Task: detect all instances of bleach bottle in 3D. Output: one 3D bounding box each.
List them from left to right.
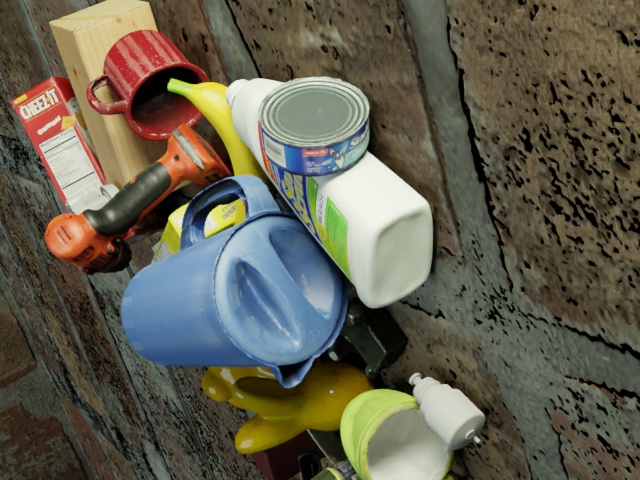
[{"bbox_3d":[-0.006,-0.057,0.895,0.251,0.068,0.102,46,152,39],"label":"bleach bottle"}]

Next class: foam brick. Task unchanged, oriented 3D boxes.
[{"bbox_3d":[-0.039,0.244,1.265,0.053,0.078,0.051,25,139,56],"label":"foam brick"}]

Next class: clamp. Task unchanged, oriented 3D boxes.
[{"bbox_3d":[0.007,0.351,1.258,0.210,0.036,0.164,79,-178,-63],"label":"clamp"}]

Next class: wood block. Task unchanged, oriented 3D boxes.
[{"bbox_3d":[-0.213,-0.154,1.187,0.091,0.090,0.206,28,139,55],"label":"wood block"}]

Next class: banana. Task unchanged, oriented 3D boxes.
[{"bbox_3d":[-0.079,-0.076,1.034,0.070,0.037,0.198,-2,123,29],"label":"banana"}]

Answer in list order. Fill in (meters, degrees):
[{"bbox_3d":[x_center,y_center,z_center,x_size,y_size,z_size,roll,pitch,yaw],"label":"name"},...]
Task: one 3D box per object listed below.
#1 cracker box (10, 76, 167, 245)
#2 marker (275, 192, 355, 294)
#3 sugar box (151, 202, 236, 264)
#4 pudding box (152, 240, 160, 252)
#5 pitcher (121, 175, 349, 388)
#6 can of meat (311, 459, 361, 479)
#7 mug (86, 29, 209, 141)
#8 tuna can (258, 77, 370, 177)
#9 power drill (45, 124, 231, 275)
[{"bbox_3d":[-0.284,-0.092,1.336,0.214,0.072,0.164,63,-171,-2],"label":"cracker box"},{"bbox_3d":[-0.007,0.001,1.010,0.121,0.020,0.020,54,156,18],"label":"marker"},{"bbox_3d":[-0.129,0.000,1.172,0.048,0.093,0.176,57,157,11],"label":"sugar box"},{"bbox_3d":[-0.169,0.031,1.358,0.090,0.039,0.114,62,159,0],"label":"pudding box"},{"bbox_3d":[-0.093,0.047,0.991,0.145,0.149,0.243,38,154,-22],"label":"pitcher"},{"bbox_3d":[0.046,0.241,1.076,0.057,0.083,0.102,58,157,12],"label":"can of meat"},{"bbox_3d":[-0.181,-0.157,1.086,0.082,0.117,0.093,51,153,37],"label":"mug"},{"bbox_3d":[-0.004,-0.088,0.826,0.086,0.086,0.034,44,152,37],"label":"tuna can"},{"bbox_3d":[-0.184,-0.033,1.117,0.057,0.187,0.184,51,-179,8],"label":"power drill"}]
